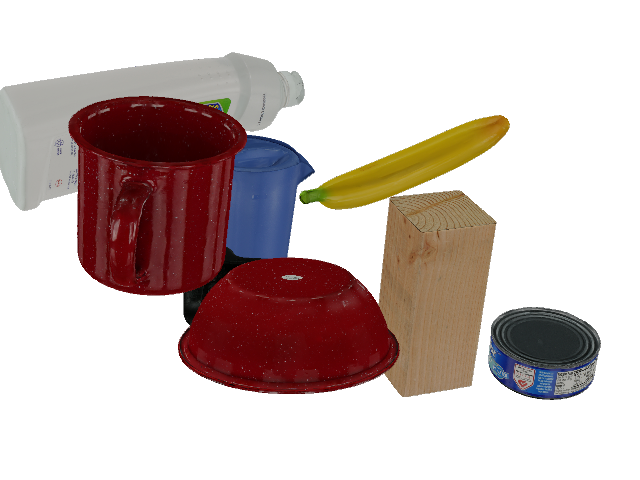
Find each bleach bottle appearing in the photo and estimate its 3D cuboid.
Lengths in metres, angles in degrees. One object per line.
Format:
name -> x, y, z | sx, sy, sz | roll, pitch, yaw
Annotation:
bleach bottle -> -0.131, -0.098, 0.870 | 0.250, 0.068, 0.103 | -15, -31, -26

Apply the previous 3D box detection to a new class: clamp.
clamp -> -0.113, 0.034, 1.025 | 0.210, 0.036, 0.164 | 13, 22, 41

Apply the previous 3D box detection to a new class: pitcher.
pitcher -> -0.108, 0.001, 1.283 | 0.149, 0.243, 0.144 | 20, 27, 29

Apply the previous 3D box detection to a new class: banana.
banana -> 0.080, -0.066, 0.976 | 0.198, 0.037, 0.069 | -22, 3, 11

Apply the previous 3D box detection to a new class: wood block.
wood block -> 0.122, 0.059, 1.182 | 0.090, 0.206, 0.090 | -6, 28, -19

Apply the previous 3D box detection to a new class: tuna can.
tuna can -> 0.177, 0.089, 0.850 | 0.086, 0.034, 0.086 | 1, 28, -1

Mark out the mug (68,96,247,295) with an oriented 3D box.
mug -> -0.090, -0.018, 0.566 | 0.093, 0.081, 0.117 | 8, 28, -1

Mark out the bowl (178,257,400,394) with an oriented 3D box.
bowl -> -0.022, 0.052, 0.768 | 0.162, 0.055, 0.162 | 1, 17, -1
